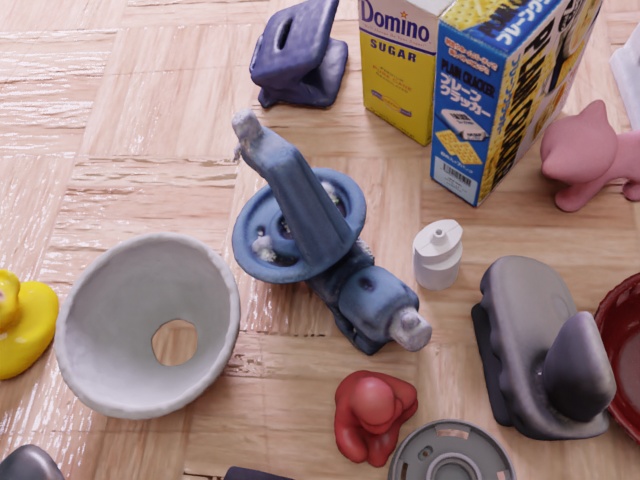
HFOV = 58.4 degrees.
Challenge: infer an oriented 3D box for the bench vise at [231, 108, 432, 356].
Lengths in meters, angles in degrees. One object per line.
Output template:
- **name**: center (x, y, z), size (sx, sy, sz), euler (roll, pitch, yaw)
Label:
- **bench vise**: center (0.010, -0.008, 0.459), size (0.207, 0.220, 0.121), euler (24, 70, 19)

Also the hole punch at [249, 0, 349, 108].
- **hole punch**: center (-0.027, -0.211, 0.634), size (0.101, 0.091, 0.109), euler (8, 66, 12)

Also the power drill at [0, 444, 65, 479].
- **power drill**: center (-0.284, 0.190, 0.415), size (0.075, 0.209, 0.230), euler (37, 75, 23)

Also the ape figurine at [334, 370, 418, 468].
- **ape figurine**: center (0.042, 0.135, 0.457), size (0.078, 0.092, 0.076), euler (-24, 63, -3)

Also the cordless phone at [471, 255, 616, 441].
- **cordless phone**: center (0.172, 0.065, 0.418), size (0.094, 0.185, 0.147), euler (-12, 63, 3)

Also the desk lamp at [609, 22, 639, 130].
- **desk lamp**: center (0.350, -0.227, 0.515), size (0.118, 0.214, 0.203), euler (-6, 64, 6)

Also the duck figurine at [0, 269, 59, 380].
- **duck figurine**: center (-0.306, 0.076, 0.541), size (0.077, 0.086, 0.104), euler (15, 68, 16)

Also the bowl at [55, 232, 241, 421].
- **bowl**: center (-0.144, 0.082, 0.521), size (0.167, 0.075, 0.167), euler (-3, 64, 7)

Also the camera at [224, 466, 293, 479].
- **camera**: center (-0.042, 0.243, 0.413), size (0.143, 0.101, 0.137), euler (8, 66, 12)

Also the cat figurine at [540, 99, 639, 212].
- **cat figurine**: center (0.250, -0.081, 0.514), size (0.127, 0.118, 0.067), euler (-13, 63, 2)
